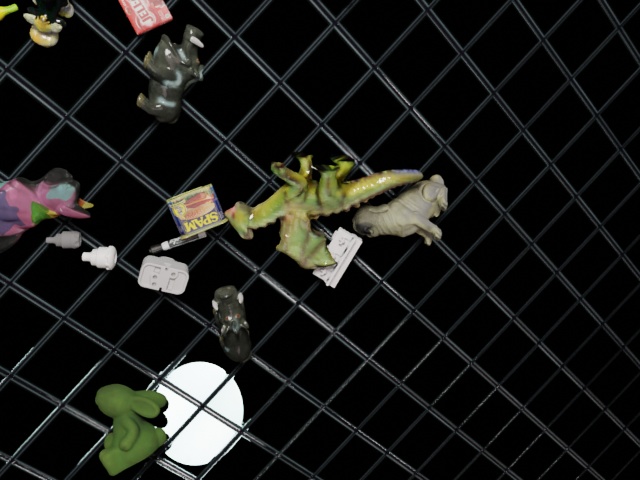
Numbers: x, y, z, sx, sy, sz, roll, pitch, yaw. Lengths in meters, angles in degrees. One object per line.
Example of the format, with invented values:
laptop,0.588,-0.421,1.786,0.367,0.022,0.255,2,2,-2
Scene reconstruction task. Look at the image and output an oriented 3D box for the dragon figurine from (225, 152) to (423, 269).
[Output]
dragon figurine,0.003,-0.055,1.095,0.410,0.124,0.239,6,108,-4
